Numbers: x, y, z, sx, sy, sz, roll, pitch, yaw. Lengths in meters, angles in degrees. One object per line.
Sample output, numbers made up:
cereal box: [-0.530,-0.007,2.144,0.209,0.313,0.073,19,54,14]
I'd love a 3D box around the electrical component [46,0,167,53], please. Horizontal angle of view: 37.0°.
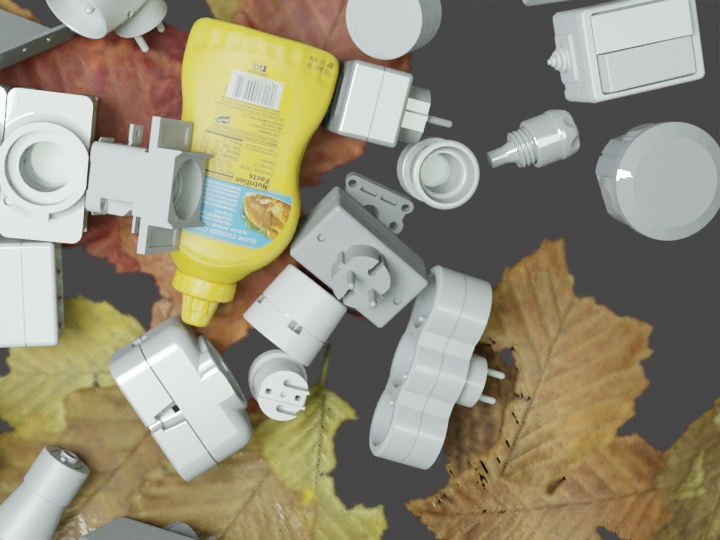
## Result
electrical component: [-0.144,-0.170,0.660,0.077,0.043,0.079,-59,145,-26]

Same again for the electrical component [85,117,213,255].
electrical component: [-0.129,-0.052,0.648,0.064,0.042,0.081,10,96,18]

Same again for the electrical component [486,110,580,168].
electrical component: [0.117,-0.085,0.733,0.061,0.035,0.035,-21,103,-4]

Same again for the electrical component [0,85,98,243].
electrical component: [-0.242,-0.070,0.657,0.150,0.062,0.089,6,99,-11]

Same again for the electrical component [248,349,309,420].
electrical component: [-0.054,0.078,0.726,0.040,0.046,0.040,-2,100,-10]

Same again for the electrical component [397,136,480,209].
electrical component: [0.051,-0.065,0.714,0.045,0.055,0.045,-2,100,-10]

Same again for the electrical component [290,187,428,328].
electrical component: [0.000,0.000,0.698,0.083,0.075,0.047,40,108,-19]

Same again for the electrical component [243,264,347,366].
electrical component: [-0.042,0.029,0.716,0.055,0.055,0.047,39,88,-14]

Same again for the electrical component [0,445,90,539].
electrical component: [-0.210,0.150,0.714,0.044,0.044,0.065,34,88,-14]

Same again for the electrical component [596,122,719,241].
electrical component: [0.207,-0.063,0.745,0.080,0.051,0.080,-2,100,-10]

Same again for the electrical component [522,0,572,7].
electrical component: [0.118,-0.226,0.670,0.056,0.108,0.108,-29,104,-1]

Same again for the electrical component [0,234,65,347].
electrical component: [-0.230,0.012,0.682,0.077,0.047,0.065,-1,100,-10]

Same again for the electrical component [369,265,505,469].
electrical component: [0.064,0.072,0.743,0.074,0.052,0.138,18,96,-13]

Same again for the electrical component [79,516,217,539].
electrical component: [-0.131,0.194,0.724,0.076,0.083,0.047,-20,106,-45]

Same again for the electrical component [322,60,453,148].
electrical component: [0.022,-0.104,0.697,0.077,0.066,0.047,13,98,-13]

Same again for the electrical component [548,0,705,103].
electrical component: [0.174,-0.148,0.719,0.096,0.061,0.061,-13,102,-8]

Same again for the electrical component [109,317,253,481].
electrical component: [-0.114,0.082,0.712,0.059,0.054,0.095,-32,104,-3]

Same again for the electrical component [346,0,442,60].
electrical component: [0.014,-0.199,0.660,0.052,0.074,0.138,7,112,23]
